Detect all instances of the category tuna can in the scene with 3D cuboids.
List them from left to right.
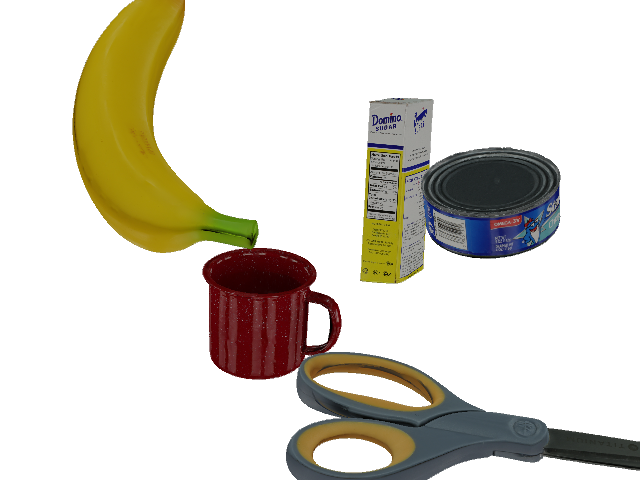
[{"bbox_3d":[0.107,-0.024,0.669,0.086,0.034,0.086,-7,31,4],"label":"tuna can"}]

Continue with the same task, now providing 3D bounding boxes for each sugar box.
[{"bbox_3d":[0.075,-0.051,1.053,0.048,0.176,0.093,4,10,21],"label":"sugar box"}]

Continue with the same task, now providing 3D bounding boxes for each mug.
[{"bbox_3d":[-0.039,0.063,0.880,0.117,0.081,0.093,8,24,12],"label":"mug"}]

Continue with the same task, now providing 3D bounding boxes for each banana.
[{"bbox_3d":[-0.084,-0.058,0.507,0.069,0.198,0.037,-6,-43,-16],"label":"banana"}]

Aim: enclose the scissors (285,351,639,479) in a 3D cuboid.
[{"bbox_3d":[0.073,0.093,0.453,0.202,0.016,0.096,16,34,23],"label":"scissors"}]
